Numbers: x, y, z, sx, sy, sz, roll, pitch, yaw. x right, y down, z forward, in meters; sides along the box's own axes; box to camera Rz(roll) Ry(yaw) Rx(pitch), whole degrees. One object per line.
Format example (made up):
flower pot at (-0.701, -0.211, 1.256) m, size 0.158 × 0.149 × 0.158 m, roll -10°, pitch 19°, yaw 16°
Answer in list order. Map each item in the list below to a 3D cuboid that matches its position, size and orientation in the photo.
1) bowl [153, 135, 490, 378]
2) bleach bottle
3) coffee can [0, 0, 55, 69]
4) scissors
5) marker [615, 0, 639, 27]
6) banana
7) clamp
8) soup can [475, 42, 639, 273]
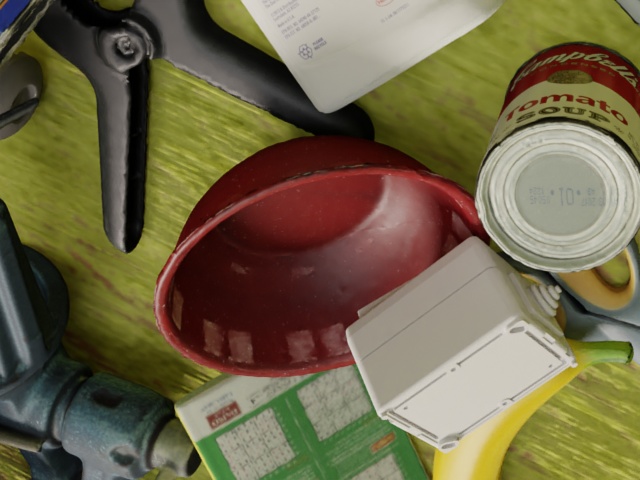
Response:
bowl at (-0.003, 0.001, 0.513) m, size 0.162 × 0.055 × 0.162 m, roll -11°, pitch 144°, yaw -8°
bleach bottle at (-0.027, -0.183, 0.448) m, size 0.103 × 0.068 × 0.251 m, roll -28°, pitch 103°, yaw 26°
coffee can at (-0.188, -0.124, 0.447) m, size 0.140 × 0.102 × 0.103 m, roll 38°, pitch 121°, yaw -16°
scissors at (0.152, 0.062, 0.544) m, size 0.096 × 0.016 × 0.201 m, roll -27°, pitch 105°, yaw 29°
marker at (0.130, -0.112, 0.458) m, size 0.121 × 0.020 × 0.020 m, roll 45°, pitch 120°, yaw -8°
banana at (0.094, 0.116, 0.568) m, size 0.070 × 0.037 × 0.198 m, roll 29°, pitch 130°, yaw 15°
clamp at (-0.094, -0.093, 0.529) m, size 0.165 × 0.036 × 0.210 m, roll -29°, pitch 109°, yaw 27°
soup can at (0.106, -0.038, 0.456) m, size 0.068 × 0.102 × 0.068 m, roll 8°, pitch 118°, yaw 14°
